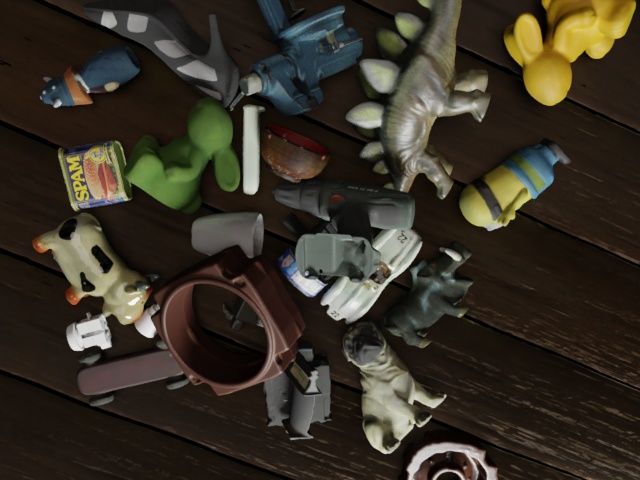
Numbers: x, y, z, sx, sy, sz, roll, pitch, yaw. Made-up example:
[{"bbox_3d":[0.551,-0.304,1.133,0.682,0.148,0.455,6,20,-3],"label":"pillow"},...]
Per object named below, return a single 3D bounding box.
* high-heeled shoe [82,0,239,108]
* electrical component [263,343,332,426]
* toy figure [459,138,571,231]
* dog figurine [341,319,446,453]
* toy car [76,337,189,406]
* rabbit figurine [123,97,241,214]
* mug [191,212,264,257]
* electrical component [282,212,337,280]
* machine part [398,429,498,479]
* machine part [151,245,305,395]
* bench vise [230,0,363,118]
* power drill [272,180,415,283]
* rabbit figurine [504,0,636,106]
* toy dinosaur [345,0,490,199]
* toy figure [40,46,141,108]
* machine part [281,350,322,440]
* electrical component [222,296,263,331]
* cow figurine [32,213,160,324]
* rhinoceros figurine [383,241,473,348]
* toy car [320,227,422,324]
[{"bbox_3d":[-0.243,-0.290,0.836,0.249,0.086,0.145,12,130,13],"label":"high-heeled shoe"},{"bbox_3d":[-0.039,0.242,0.914,0.115,0.058,0.134,-6,99,-4],"label":"electrical component"},{"bbox_3d":[0.309,-0.092,0.871,0.180,0.082,0.089,-45,79,11],"label":"toy figure"},{"bbox_3d":[0.090,0.248,0.915,0.191,0.121,0.172,45,109,15],"label":"dog figurine"},{"bbox_3d":[-0.308,0.215,0.899,0.202,0.053,0.089,-15,89,3],"label":"toy car"},{"bbox_3d":[-0.190,-0.130,0.820,0.159,0.121,0.170,39,98,-14],"label":"rabbit figurine"},{"bbox_3d":[-0.150,0.004,0.869,0.107,0.081,0.109,7,111,6],"label":"mug"},{"bbox_3d":[-0.002,-0.003,0.868,0.048,0.075,0.119,-34,98,35],"label":"electrical component"},{"bbox_3d":[0.224,0.423,0.954,0.179,0.056,0.179,0,97,-2],"label":"machine part"},{"bbox_3d":[-0.143,0.126,0.825,0.201,0.087,0.201,-25,99,26],"label":"machine part"},{"bbox_3d":[-0.050,-0.309,0.783,0.224,0.129,0.240,-29,105,-18],"label":"bench vise"},{"bbox_3d":[0.021,-0.024,0.792,0.232,0.207,0.085,5,116,9],"label":"power drill"},{"bbox_3d":[0.367,-0.298,0.823,0.162,0.122,0.173,24,98,-1],"label":"rabbit figurine"},{"bbox_3d":[0.149,-0.224,0.802,0.199,0.105,0.470,15,115,-1],"label":"toy dinosaur"},{"bbox_3d":[-0.354,-0.245,0.827,0.154,0.064,0.057,-25,137,6],"label":"toy figure"},{"bbox_3d":[-0.031,0.250,0.855,0.039,0.084,0.138,-6,111,-35],"label":"machine part"},{"bbox_3d":[-0.117,0.104,0.899,0.078,0.045,0.102,16,101,-34],"label":"electrical component"},{"bbox_3d":[-0.347,0.047,0.860,0.127,0.085,0.194,-29,98,8],"label":"cow figurine"},{"bbox_3d":[0.187,0.089,0.900,0.112,0.073,0.190,41,96,3],"label":"rhinoceros figurine"},{"bbox_3d":[0.083,0.054,0.884,0.073,0.056,0.201,39,102,-8],"label":"toy car"}]
